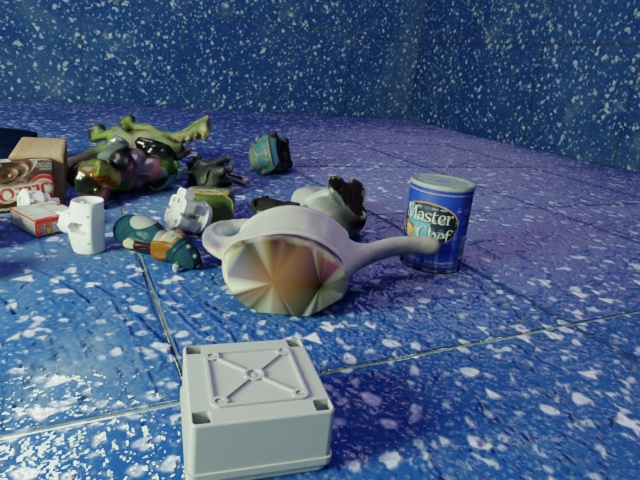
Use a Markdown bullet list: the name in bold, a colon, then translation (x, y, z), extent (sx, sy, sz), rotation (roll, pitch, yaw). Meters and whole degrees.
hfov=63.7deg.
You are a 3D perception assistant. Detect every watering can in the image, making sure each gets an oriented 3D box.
- **watering can**: translation (0.005, 0.017, 0.700), extent (0.348, 0.102, 0.228), rotation (5, 19, 1)

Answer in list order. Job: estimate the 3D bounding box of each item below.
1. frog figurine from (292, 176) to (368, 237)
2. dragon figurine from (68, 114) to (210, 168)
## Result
- **frog figurine**: translation (0.003, -0.048, 0.946), extent (0.157, 0.122, 0.139), rotation (-26, 6, 36)
- **dragon figurine**: translation (-0.433, -0.223, 1.245), extent (0.243, 0.120, 0.417), rotation (12, 35, 35)
